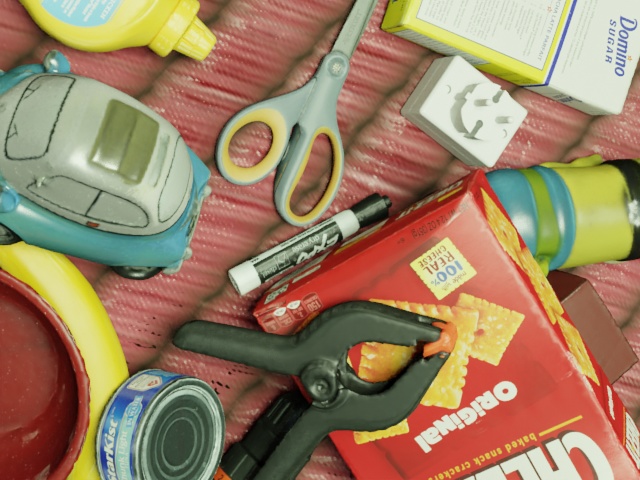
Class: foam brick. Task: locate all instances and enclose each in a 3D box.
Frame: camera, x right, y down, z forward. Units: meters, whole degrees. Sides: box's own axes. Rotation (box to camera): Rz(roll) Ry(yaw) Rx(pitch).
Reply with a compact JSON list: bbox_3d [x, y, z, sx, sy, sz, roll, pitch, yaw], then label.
[{"bbox_3d":[0.178,0.068,0.761,0.051,0.053,0.078,-38,105,-10],"label":"foam brick"}]

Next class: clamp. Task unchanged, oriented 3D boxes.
[{"bbox_3d":[0.003,0.093,0.637,0.172,0.039,0.120,-11,105,20],"label":"clamp"}]

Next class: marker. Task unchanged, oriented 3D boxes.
[{"bbox_3d":[-0.005,0.001,0.716,0.121,0.020,0.020,-28,103,-13],"label":"marker"}]

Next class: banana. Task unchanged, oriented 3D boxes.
[{"bbox_3d":[-0.157,0.077,0.668,0.069,0.037,0.198,-12,99,-17],"label":"banana"}]

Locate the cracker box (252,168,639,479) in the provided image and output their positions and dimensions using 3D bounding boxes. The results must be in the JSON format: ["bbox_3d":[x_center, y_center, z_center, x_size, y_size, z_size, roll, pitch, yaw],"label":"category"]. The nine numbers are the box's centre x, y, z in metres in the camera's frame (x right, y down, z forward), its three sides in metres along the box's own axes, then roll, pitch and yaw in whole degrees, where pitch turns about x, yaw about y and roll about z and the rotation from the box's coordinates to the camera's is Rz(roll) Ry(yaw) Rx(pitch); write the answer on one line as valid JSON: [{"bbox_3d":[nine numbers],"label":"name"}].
[{"bbox_3d":[0.082,0.088,0.673,0.164,0.072,0.213,-29,97,22],"label":"cracker box"}]

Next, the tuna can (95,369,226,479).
[{"bbox_3d":[-0.098,0.125,0.669,0.085,0.034,0.086,-9,101,-54],"label":"tuna can"}]

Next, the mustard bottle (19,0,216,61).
[{"bbox_3d":[-0.144,-0.169,0.635,0.191,0.058,0.096,34,86,-17],"label":"mustard bottle"}]

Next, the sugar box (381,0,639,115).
[{"bbox_3d":[0.138,-0.157,0.730,0.176,0.048,0.093,19,90,-22],"label":"sugar box"}]

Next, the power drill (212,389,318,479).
[{"bbox_3d":[-0.005,0.216,0.719,0.187,0.057,0.184,37,88,-14],"label":"power drill"}]

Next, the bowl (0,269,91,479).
[{"bbox_3d":[-0.206,0.082,0.628,0.162,0.055,0.162,1,103,5],"label":"bowl"}]

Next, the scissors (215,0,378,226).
[{"bbox_3d":[-0.010,-0.111,0.704,0.096,0.016,0.202,10,92,-18],"label":"scissors"}]
